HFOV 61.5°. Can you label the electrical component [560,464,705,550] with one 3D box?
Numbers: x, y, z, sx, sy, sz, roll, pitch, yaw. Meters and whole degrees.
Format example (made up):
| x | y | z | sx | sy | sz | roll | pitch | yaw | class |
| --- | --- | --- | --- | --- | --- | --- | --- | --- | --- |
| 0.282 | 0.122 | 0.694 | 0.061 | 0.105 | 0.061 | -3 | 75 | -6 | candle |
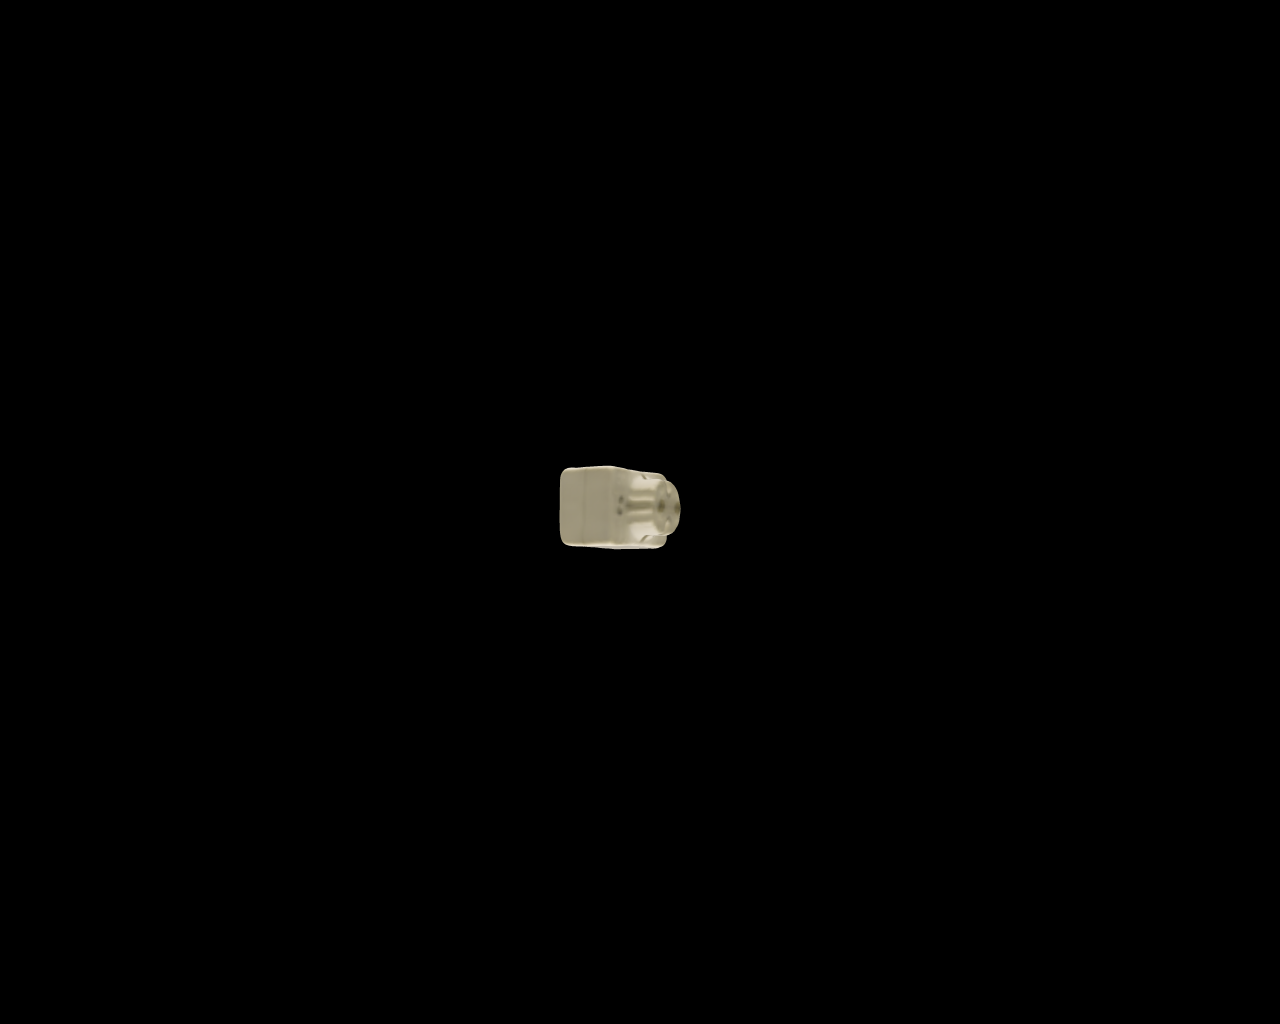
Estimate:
| x | y | z | sx | sy | sz | roll | pitch | yaw | class |
| --- | --- | --- | --- | --- | --- | --- | --- | --- | --- |
| 0.001 | -0.003 | 0.650 | 0.077 | 0.047 | 0.066 | -3 | -5 | 32 | electrical component |
